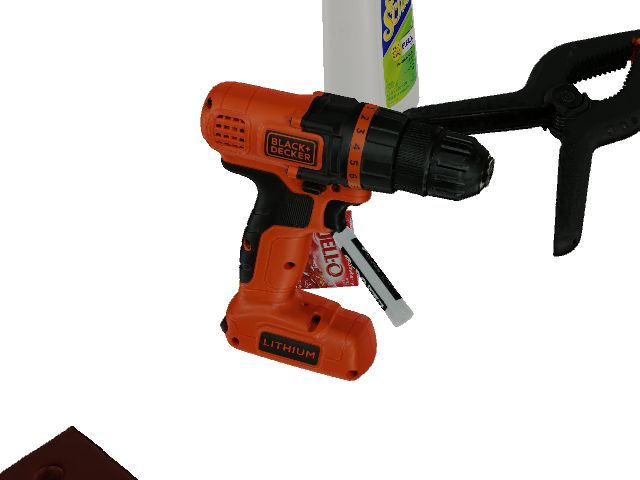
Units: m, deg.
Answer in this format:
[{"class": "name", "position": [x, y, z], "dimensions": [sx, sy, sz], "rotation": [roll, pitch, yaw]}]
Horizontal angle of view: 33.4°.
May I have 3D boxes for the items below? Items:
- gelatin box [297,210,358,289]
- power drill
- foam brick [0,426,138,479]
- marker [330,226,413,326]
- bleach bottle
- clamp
[{"class": "gelatin box", "position": [0.004, 0.012, 1.234], "dimensions": [0.073, 0.089, 0.030], "rotation": [-4, 29, 8]}, {"class": "power drill", "position": [0.009, -0.003, 0.689], "dimensions": [0.184, 0.188, 0.057], "rotation": [15, 30, 15]}, {"class": "foam brick", "position": [-0.105, 0.133, 0.479], "dimensions": [0.078, 0.051, 0.052], "rotation": [28, 46, 36]}, {"class": "marker", "position": [0.034, 0.018, 0.876], "dimensions": [0.020, 0.121, 0.020], "rotation": [-32, -18, -12]}, {"class": "bleach bottle", "position": [0.036, -0.216, 0.879], "dimensions": [0.068, 0.251, 0.102], "rotation": [11, 35, 26]}, {"class": "clamp", "position": [0.183, -0.085, 0.779], "dimensions": [0.209, 0.165, 0.036], "rotation": [-31, -31, -17]}]
